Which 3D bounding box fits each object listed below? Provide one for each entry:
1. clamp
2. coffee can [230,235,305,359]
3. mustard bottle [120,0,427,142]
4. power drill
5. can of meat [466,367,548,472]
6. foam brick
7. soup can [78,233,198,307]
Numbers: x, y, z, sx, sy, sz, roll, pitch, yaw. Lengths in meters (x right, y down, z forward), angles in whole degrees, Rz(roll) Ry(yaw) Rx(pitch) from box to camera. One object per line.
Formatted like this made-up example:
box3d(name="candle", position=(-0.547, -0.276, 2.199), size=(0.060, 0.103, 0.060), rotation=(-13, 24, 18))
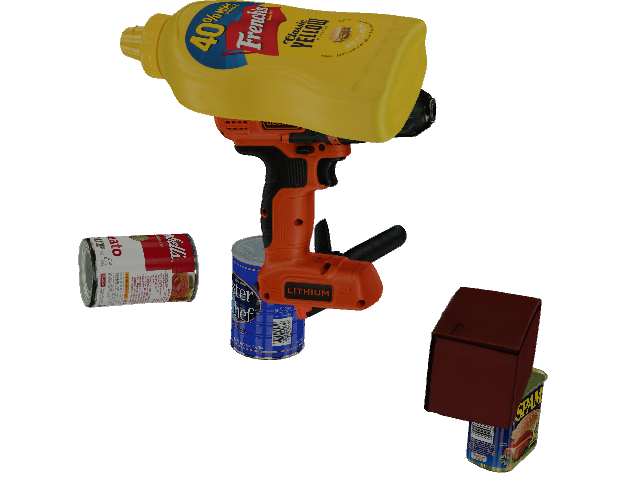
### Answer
box3d(name="clamp", position=(0.026, 0.028, 1.228), size=(0.120, 0.039, 0.171), rotation=(-6, 35, 28))
box3d(name="coffee can", position=(-0.069, 0.075, 1.435), size=(0.103, 0.140, 0.103), rotation=(2, 20, -1))
box3d(name="mustard bottle", position=(-0.036, -0.112, 0.662), size=(0.192, 0.058, 0.096), rotation=(10, 45, 18))
box3d(name="power drill", position=(0.008, -0.039, 0.871), size=(0.185, 0.188, 0.057), rotation=(3, 19, 23))
box3d(name="can of meat", position=(0.194, 0.185, 1.121), size=(0.058, 0.084, 0.101), rotation=(13, 18, 31))
box3d(name="foam brick", position=(0.097, 0.067, 0.637), size=(0.053, 0.051, 0.078), rotation=(10, 22, 19))
box3d(name="soup can", position=(-0.176, 0.029, 1.026), size=(0.102, 0.068, 0.069), rotation=(-2, 1, -24))
